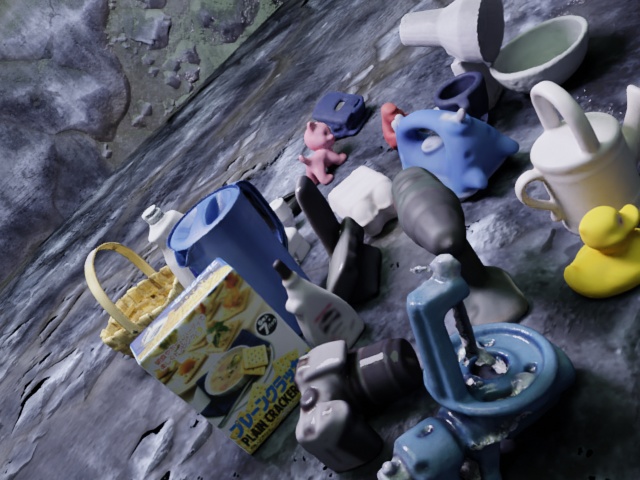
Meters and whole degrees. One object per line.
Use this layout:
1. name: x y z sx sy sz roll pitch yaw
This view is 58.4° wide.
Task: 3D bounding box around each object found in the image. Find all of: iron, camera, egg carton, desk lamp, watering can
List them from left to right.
1. camera: 0.043 0.171 0.668 0.136 0.101 0.143 -26 31 23
2. egg carton: 0.080 -0.070 1.004 0.107 0.070 0.150 -42 28 -4
3. iron: 0.184 -0.158 0.933 0.119 0.142 0.257 -47 29 -13
4. desk lamp: 0.248 -0.328 1.026 0.202 0.214 0.118 -2 45 48
5. watering can: 0.305 -0.109 0.664 0.173 0.194 0.100 -44 29 -8

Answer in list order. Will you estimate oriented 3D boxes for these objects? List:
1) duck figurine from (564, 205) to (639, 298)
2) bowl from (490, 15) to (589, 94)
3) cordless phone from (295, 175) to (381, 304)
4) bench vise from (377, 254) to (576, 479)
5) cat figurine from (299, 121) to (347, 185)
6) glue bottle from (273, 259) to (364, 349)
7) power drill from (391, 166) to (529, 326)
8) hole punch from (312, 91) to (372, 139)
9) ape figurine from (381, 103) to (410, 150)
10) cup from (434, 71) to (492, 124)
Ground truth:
1. duck figurine: 0.305 0.006 0.615 0.104 0.086 0.077 -36 29 6
2. bowl: 0.382 -0.303 0.978 0.167 0.075 0.167 -29 30 19
3. cordless phone: 0.008 0.003 0.862 0.094 0.185 0.147 -27 31 22
4. bench vise: 0.125 0.131 0.503 0.121 0.220 0.208 2 49 51
5. cat figurine: -0.006 -0.199 1.240 0.067 0.118 0.128 -7 42 45
6. glue bottle: -0.010 0.088 0.774 0.078 0.173 0.037 -51 31 -21
7. power drill: 0.154 0.010 0.656 0.075 0.209 0.229 -34 29 10
8. hole punch: 0.052 -0.303 1.349 0.100 0.091 0.109 -7 42 45
9. ape figurine: 0.150 -0.228 1.125 0.078 0.092 0.076 -47 29 -15
10. cup: 0.259 -0.224 0.989 0.091 0.095 0.117 -28 30 20
